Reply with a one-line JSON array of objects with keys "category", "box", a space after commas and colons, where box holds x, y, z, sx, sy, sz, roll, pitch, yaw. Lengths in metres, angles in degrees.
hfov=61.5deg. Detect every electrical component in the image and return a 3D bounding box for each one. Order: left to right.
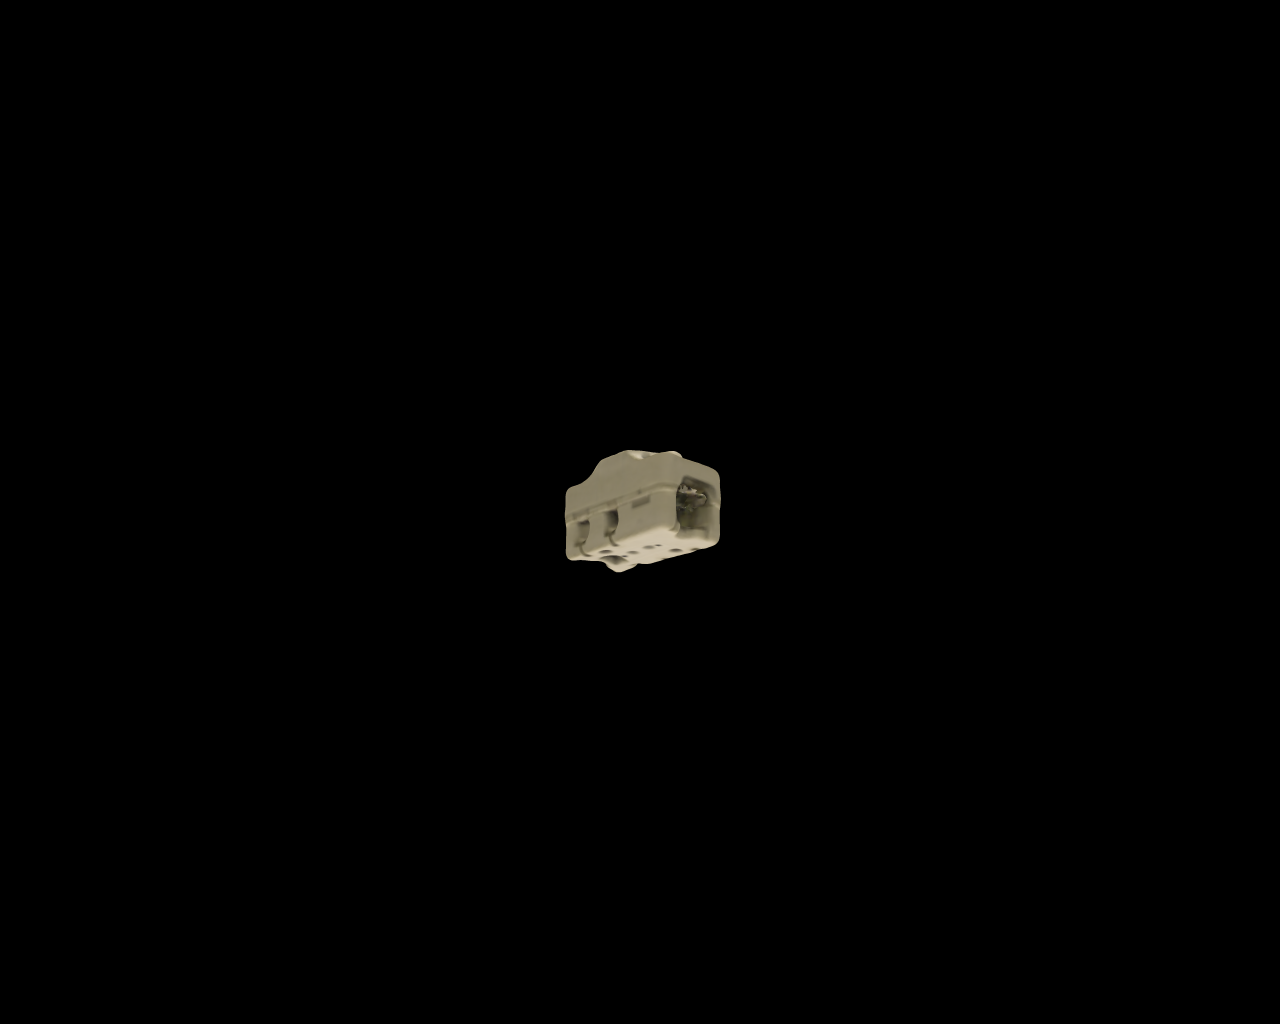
[{"category": "electrical component", "box": [0.001, -0.003, 0.650, 0.050, 0.056, 0.089, 18, -26, -41]}]
